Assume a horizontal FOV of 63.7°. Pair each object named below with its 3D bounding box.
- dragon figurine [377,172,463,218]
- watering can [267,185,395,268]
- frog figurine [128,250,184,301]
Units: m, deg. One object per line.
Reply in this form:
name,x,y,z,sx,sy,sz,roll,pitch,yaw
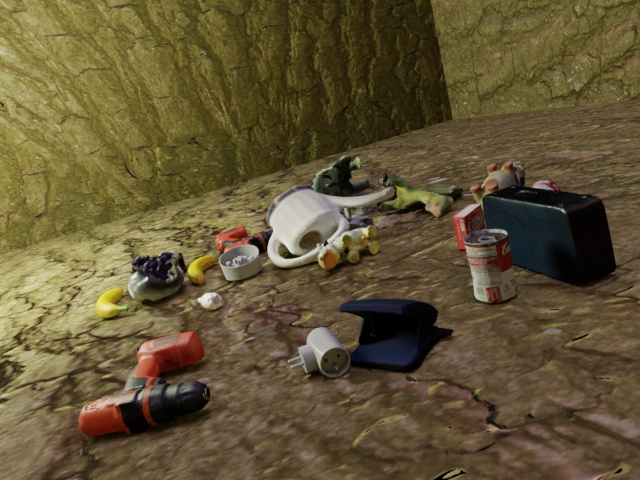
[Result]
dragon figurine,0.297,-0.140,1.530,0.243,0.120,0.416,4,18,3
watering can,0.004,-0.066,1.307,0.349,0.102,0.228,-36,47,-10
frog figurine,-0.408,0.104,1.272,0.139,0.123,0.156,-37,-11,-40
